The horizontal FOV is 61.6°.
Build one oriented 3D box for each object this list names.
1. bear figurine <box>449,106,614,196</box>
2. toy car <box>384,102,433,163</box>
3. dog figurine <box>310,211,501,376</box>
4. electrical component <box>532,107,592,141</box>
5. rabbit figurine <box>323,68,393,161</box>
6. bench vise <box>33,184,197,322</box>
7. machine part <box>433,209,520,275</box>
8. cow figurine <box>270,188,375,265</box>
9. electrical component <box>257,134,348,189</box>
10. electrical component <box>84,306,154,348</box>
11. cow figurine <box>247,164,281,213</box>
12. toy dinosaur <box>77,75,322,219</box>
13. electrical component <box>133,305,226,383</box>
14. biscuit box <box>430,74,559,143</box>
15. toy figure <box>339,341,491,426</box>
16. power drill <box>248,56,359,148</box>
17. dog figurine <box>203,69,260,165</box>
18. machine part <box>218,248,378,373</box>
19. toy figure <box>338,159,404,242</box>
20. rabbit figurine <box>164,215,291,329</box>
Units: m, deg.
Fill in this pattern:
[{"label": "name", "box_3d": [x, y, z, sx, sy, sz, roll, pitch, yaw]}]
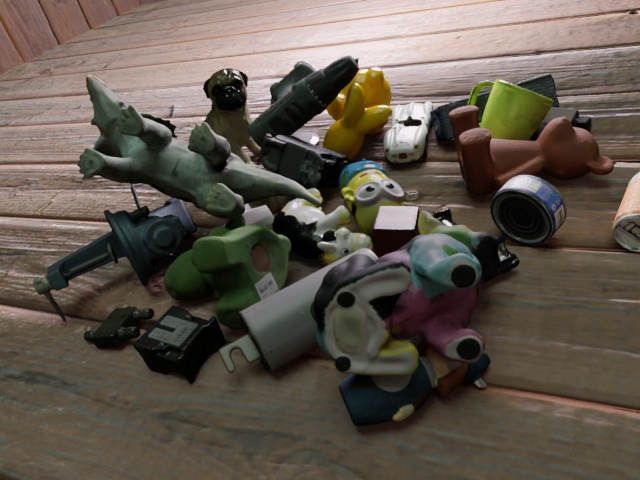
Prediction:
[{"label": "bear figurine", "box_3d": [0.295, -0.132, 0.756, 0.196, 0.131, 0.120, -13, 36, 15]}, {"label": "toy car", "box_3d": [0.160, -0.197, 0.957, 0.074, 0.056, 0.202, -2, 37, 19]}, {"label": "dog figurine", "box_3d": [0.095, 0.039, 0.555, 0.192, 0.108, 0.219, -10, 15, 11]}, {"label": "electrical component", "box_3d": [0.384, -0.178, 0.858, 0.102, 0.045, 0.078, 13, 67, 39]}, {"label": "rabbit figurine", "box_3d": [0.067, -0.212, 0.962, 0.173, 0.122, 0.162, -61, 14, -18]}, {"label": "bench vise", "box_3d": [-0.299, 0.009, 0.794, 0.241, 0.128, 0.224, -29, 27, -20]}, {"label": "machine part", "box_3d": [0.180, 0.009, 0.681, 0.084, 0.039, 0.139, -32, 39, -8]}, {"label": "cow figurine", "box_3d": [-0.001, -0.003, 0.740, 0.098, 0.068, 0.168, -29, 37, -19]}, {"label": "electrical component", "box_3d": [-0.022, -0.129, 0.882, 0.115, 0.058, 0.134, 25, 16, 15]}, {"label": "electrical component", "box_3d": [-0.270, 0.114, 0.718, 0.094, 0.021, 0.063, -10, 32, 25]}, {"label": "cow figurine", "box_3d": [-0.162, -0.106, 0.896, 0.195, 0.127, 0.085, 22, 47, 38]}, {"label": "toy dinosaur", "box_3d": [-0.180, -0.100, 0.759, 0.405, 0.131, 0.192, 24, 6, 7]}, {"label": "electrical component", "box_3d": [-0.184, 0.121, 0.659, 0.119, 0.047, 0.075, 12, 43, 32]}, {"label": "biscuit box", "box_3d": [0.296, -0.223, 0.921, 0.203, 0.062, 0.059, -15, 5, 0]}, {"label": "toy figure", "box_3d": [0.097, 0.134, 0.525, 0.154, 0.057, 0.064, -20, 73, -8]}, {"label": "power drill", "box_3d": [-0.028, -0.267, 0.988, 0.232, 0.086, 0.207, -38, 29, 15]}, {"label": "dog figurine", "box_3d": [-0.200, -0.225, 1.023, 0.172, 0.190, 0.121, -11, 35, 9]}, {"label": "machine part", "box_3d": [-0.003, 0.078, 0.621, 0.243, 0.079, 0.079, -27, 36, -14]}, {"label": "toy figure", "box_3d": [0.075, -0.064, 0.788, 0.082, 0.089, 0.180, -30, 26, 2]}, {"label": "rabbit figurine", "box_3d": [-0.134, 0.028, 0.715, 0.170, 0.121, 0.159, -10, 28, 35]}]
